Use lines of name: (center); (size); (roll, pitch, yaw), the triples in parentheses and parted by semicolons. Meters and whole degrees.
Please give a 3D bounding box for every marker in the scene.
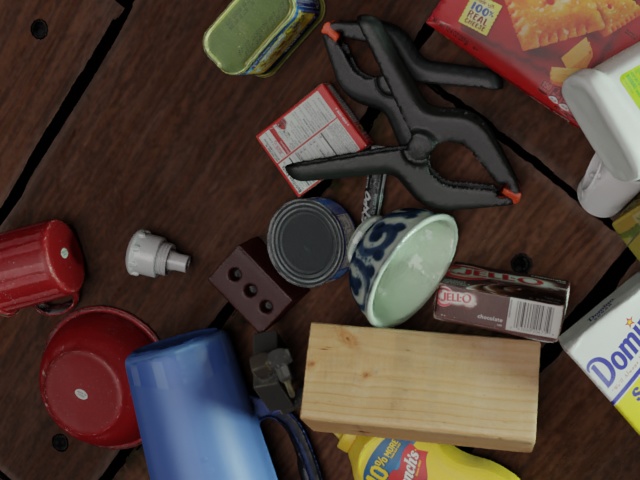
marker: (0.049, -0.030, 1.022); (0.020, 0.020, 0.121); (12, 104, 15)

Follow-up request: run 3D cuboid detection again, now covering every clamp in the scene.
clamp: (0.081, -0.080, 0.961); (0.210, 0.036, 0.165); (34, 111, 0)
clamp: (0.069, -0.138, 0.987); (0.171, 0.039, 0.120); (31, 104, 9)

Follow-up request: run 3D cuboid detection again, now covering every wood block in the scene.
wood block: (0.094, 0.136, 0.976); (0.206, 0.091, 0.090); (4, 73, 10)

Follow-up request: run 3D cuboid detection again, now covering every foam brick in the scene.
foam brick: (-0.060, 0.044, 1.053); (0.078, 0.051, 0.053); (45, 110, 5)

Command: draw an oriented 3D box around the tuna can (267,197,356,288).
tuna can: (-0.007, 0.001, 1.028); (0.086, 0.033, 0.086); (5, 99, 30)

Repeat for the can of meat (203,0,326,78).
can of meat: (-0.052, -0.198, 0.988); (0.057, 0.083, 0.102); (46, 110, 5)

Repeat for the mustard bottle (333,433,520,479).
mustard bottle: (0.090, 0.224, 1.035); (0.192, 0.058, 0.096); (31, 105, 10)

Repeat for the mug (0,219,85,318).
mug: (-0.294, 0.035, 1.112); (0.081, 0.093, 0.117); (-15, 126, 14)

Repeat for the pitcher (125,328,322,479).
pitcher: (-0.102, 0.213, 1.067); (0.145, 0.149, 0.243); (-13, 93, 34)

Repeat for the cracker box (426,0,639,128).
cracker box: (0.219, -0.227, 0.905); (0.164, 0.072, 0.214); (37, 108, 8)

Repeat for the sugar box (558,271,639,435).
sugar box: (0.292, 0.122, 0.892); (0.093, 0.048, 0.176); (-42, 96, 9)

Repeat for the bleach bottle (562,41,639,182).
bleach bottle: (0.326, -0.151, 0.854); (0.250, 0.068, 0.102); (-32, 93, -5)

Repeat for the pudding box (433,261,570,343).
pudding box: (0.165, 0.054, 0.964); (0.113, 0.090, 0.039); (12, 106, 14)

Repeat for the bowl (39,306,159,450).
bowl: (-0.237, 0.154, 1.127); (0.162, 0.055, 0.162); (3, 101, 17)

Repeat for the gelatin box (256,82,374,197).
gelatin box: (-0.006, -0.096, 1.022); (0.089, 0.030, 0.073); (-36, 89, 21)
